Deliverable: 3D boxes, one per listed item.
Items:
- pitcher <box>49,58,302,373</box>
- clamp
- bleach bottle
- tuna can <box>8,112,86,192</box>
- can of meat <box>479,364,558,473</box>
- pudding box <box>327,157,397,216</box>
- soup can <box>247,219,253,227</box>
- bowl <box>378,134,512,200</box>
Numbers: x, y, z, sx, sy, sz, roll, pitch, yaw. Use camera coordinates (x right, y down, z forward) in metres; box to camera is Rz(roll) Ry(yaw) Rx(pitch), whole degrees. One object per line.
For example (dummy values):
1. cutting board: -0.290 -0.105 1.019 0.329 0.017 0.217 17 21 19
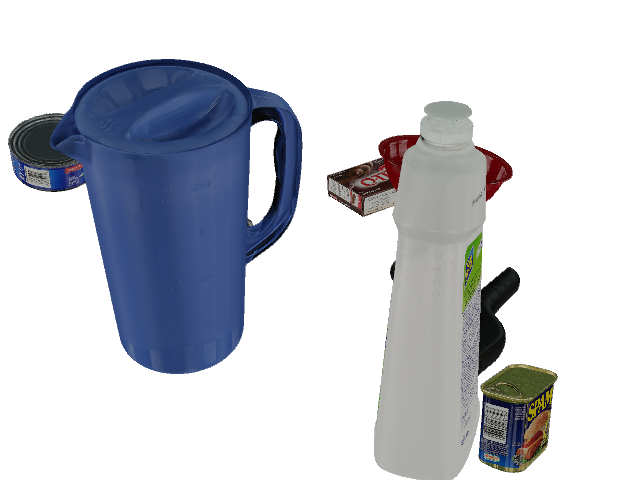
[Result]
1. pitcher: -0.107 -0.013 0.855 0.149 0.243 0.144 18 42 19
2. clamp: 0.131 0.066 0.946 0.120 0.039 0.171 -4 33 -3
3. bleach bottle: 0.075 0.030 0.688 0.068 0.251 0.102 8 30 13
4. tuna can: -0.258 -0.086 1.038 0.086 0.034 0.086 3 42 -3
5. can of meat: 0.207 0.187 1.128 0.058 0.084 0.101 11 16 31
6. pudding box: 0.080 -0.081 1.603 0.113 0.039 0.090 -22 35 -30
7. soup can: -0.137 -0.003 1.249 0.102 0.068 0.068 13 4 18
8. bowl: 0.144 -0.074 1.271 0.162 0.055 0.162 8 24 -4
